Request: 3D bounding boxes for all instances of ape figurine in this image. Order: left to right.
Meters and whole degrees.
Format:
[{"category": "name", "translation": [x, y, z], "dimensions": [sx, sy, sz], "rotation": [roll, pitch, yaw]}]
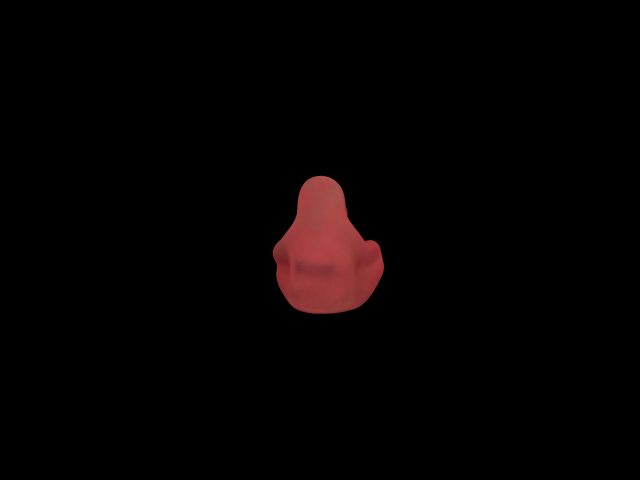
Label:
[{"category": "ape figurine", "translation": [0.004, 0.001, 0.400], "dimensions": [0.077, 0.092, 0.076], "rotation": [2, 7, 20]}]
